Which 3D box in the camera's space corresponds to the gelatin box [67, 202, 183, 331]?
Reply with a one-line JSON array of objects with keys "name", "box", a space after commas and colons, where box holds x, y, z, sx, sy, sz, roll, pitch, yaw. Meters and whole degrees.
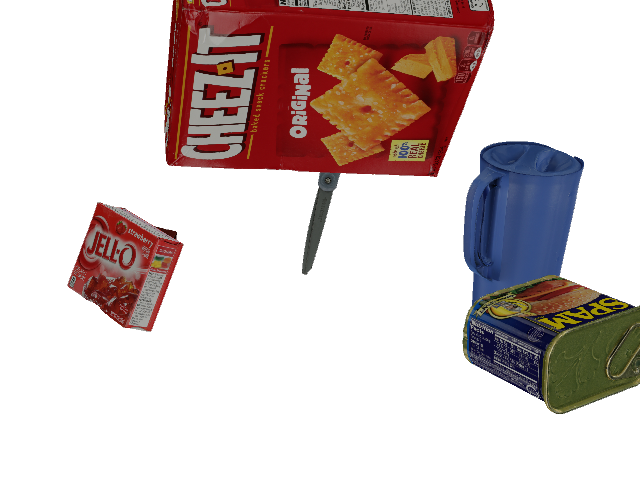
[{"name": "gelatin box", "box": [-0.152, 0.019, 0.822, 0.030, 0.073, 0.089, 15, 10, -47]}]

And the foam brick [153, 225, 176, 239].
[{"name": "foam brick", "box": [-0.190, 0.015, 1.071, 0.078, 0.051, 0.053, 15, 33, 1]}]

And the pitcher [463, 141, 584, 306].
[{"name": "pitcher", "box": [0.259, -0.001, 1.421, 0.149, 0.243, 0.145, 5, 24, 4]}]

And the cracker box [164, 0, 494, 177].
[{"name": "cracker box", "box": [-0.001, -0.121, 0.768, 0.213, 0.072, 0.164, 1, -35, -11]}]

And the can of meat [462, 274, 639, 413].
[{"name": "can of meat", "box": [0.158, 0.065, 0.712, 0.101, 0.057, 0.084, -13, 22, -31]}]

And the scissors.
[{"name": "scissors", "box": [0.027, -0.066, 1.069, 0.096, 0.202, 0.016, -2, -11, 0]}]
